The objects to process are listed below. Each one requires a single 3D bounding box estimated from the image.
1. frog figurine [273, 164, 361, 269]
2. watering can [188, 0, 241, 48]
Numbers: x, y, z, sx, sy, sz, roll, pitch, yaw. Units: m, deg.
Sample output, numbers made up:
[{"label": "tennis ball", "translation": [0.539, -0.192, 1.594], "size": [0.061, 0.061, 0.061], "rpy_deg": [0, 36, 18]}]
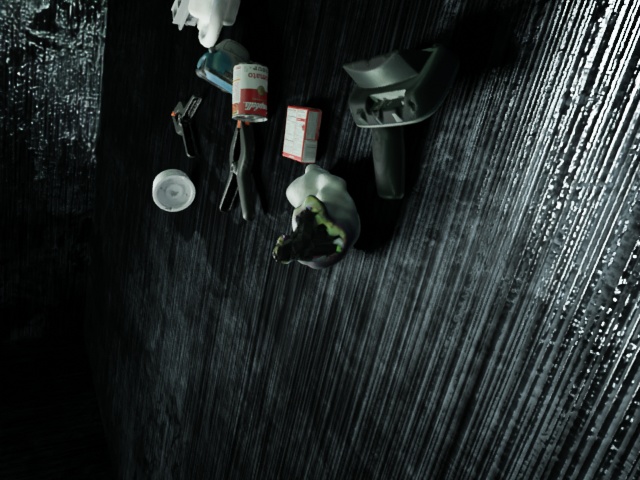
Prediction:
[{"label": "frog figurine", "translation": [0.002, -0.039, 0.771], "size": [0.163, 0.123, 0.134], "rpy_deg": [-73, -7, -60]}, {"label": "watering can", "translation": [-0.231, -0.541, 1.127], "size": [0.353, 0.104, 0.221], "rpy_deg": [-124, 49, -60]}]
